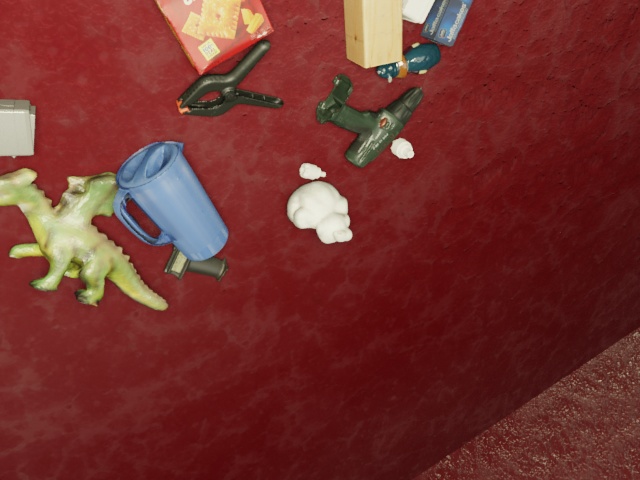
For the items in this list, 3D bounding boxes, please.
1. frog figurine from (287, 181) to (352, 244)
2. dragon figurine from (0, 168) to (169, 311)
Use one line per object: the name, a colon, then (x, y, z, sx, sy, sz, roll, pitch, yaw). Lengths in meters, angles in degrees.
frog figurine: (0.004, -0.059, 1.175, 0.138, 0.162, 0.120, -8, 122, -25)
dragon figurine: (-0.436, -0.013, 1.007, 0.407, 0.124, 0.242, 24, 97, -38)
